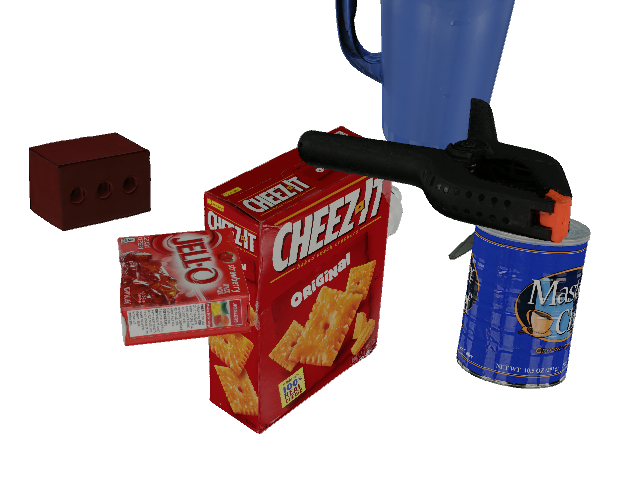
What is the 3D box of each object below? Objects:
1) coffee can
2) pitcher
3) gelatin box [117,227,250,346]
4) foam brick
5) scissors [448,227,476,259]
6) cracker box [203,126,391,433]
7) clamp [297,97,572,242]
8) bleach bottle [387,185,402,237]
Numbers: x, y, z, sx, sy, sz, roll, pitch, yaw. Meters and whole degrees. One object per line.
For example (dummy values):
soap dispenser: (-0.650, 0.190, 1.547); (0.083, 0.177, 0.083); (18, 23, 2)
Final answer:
coffee can: (0.184, 0.051, 0.977); (0.103, 0.140, 0.103); (5, 16, -2)
pitcher: (0.108, -0.192, 1.056); (0.144, 0.243, 0.149); (-34, 59, -24)
gelatin box: (-0.083, 0.025, 0.640); (0.073, 0.030, 0.089); (-5, 28, -9)
foam brick: (-0.176, -0.046, 0.816); (0.078, 0.053, 0.051); (-16, 31, -36)
scissors: (0.170, -0.022, 1.177); (0.096, 0.016, 0.201); (35, 33, 33)
cracker box: (-0.016, 0.033, 0.902); (0.072, 0.214, 0.163); (28, 41, 32)
clamp: (0.089, -0.049, 0.728); (0.164, 0.036, 0.210); (-12, 28, -18)
bleach bottle: (0.021, -0.006, 1.325); (0.103, 0.068, 0.250); (17, 36, 28)
